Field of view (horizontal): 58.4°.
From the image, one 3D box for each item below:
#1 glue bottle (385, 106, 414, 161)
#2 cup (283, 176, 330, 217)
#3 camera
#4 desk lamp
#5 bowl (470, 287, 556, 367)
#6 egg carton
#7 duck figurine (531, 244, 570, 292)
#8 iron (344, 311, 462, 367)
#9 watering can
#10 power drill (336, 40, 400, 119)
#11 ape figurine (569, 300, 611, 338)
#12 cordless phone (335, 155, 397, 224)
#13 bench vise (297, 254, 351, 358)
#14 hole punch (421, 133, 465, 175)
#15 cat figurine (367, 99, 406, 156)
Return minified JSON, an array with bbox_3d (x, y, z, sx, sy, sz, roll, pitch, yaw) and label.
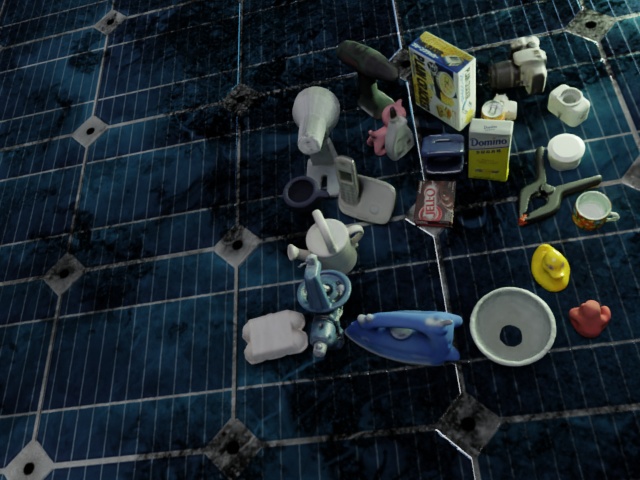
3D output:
[{"bbox_3d":[0.191,-0.272,1.422,0.078,0.173,0.037,-40,60,-8],"label":"glue bottle"},{"bbox_3d":[-0.025,-0.099,1.433,0.117,0.095,0.092,5,64,17],"label":"cup"},{"bbox_3d":[0.504,-0.451,1.478,0.136,0.101,0.143,-9,61,10],"label":"camera"},{"bbox_3d":[-0.002,-0.243,1.435,0.117,0.214,0.203,-4,61,13],"label":"desk lamp"},{"bbox_3d":[0.393,0.187,1.179,0.167,0.075,0.167,-6,61,12],"label":"bowl"},{"bbox_3d":[-0.102,0.220,1.296,0.150,0.069,0.107,-16,59,6],"label":"egg carton"},{"bbox_3d":[0.493,0.049,1.220,0.077,0.086,0.104,-14,60,8],"label":"duck figurine"},{"bbox_3d":[0.164,0.185,1.202,0.257,0.142,0.118,2,63,16],"label":"iron"},{"bbox_3d":[0.013,0.006,1.308,0.173,0.194,0.100,-42,60,-9],"label":"watering can"},{"bbox_3d":[0.137,-0.419,1.495,0.076,0.209,0.229,-41,60,-8],"label":"power drill"},{"bbox_3d":[0.542,0.151,1.149,0.077,0.092,0.076,13,67,21],"label":"ape figurine"},{"bbox_3d":[0.104,-0.124,1.359,0.147,0.185,0.094,15,67,22],"label":"cordless phone"},{"bbox_3d":[0.013,0.134,1.224,0.121,0.220,0.207,-18,59,5],"label":"bench vise"},{"bbox_3d":[0.301,-0.224,1.415,0.108,0.091,0.101,-1,62,15],"label":"hole punch"},{"bbox_3d":[0.175,-0.297,1.473,0.128,0.118,0.067,-37,59,-6],"label":"cat figurine"}]
